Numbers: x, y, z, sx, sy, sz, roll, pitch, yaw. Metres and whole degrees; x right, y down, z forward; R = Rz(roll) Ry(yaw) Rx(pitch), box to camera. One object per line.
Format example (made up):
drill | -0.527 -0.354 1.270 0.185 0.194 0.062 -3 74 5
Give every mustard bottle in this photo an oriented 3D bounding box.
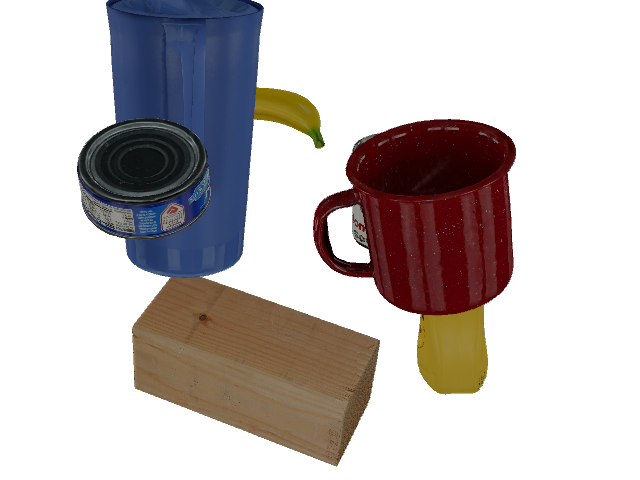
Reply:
mustard bottle | 0.105 0.020 0.852 0.058 0.192 0.096 -2 25 3

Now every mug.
mug | 0.054 -0.009 0.602 0.117 0.081 0.093 -12 31 -3

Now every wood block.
wood block | -0.060 0.114 0.984 0.206 0.090 0.090 19 43 14

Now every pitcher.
pitcher | -0.120 -0.091 0.939 0.145 0.243 0.148 18 26 35

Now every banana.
banana | -0.082 -0.147 1.216 0.198 0.037 0.069 8 42 17

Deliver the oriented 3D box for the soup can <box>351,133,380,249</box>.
soup can | 0.065 -0.048 1.081 0.068 0.102 0.068 0 37 0

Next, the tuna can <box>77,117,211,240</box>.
tuna can | -0.115 -0.042 0.699 0.086 0.086 0.034 0 -44 -2
